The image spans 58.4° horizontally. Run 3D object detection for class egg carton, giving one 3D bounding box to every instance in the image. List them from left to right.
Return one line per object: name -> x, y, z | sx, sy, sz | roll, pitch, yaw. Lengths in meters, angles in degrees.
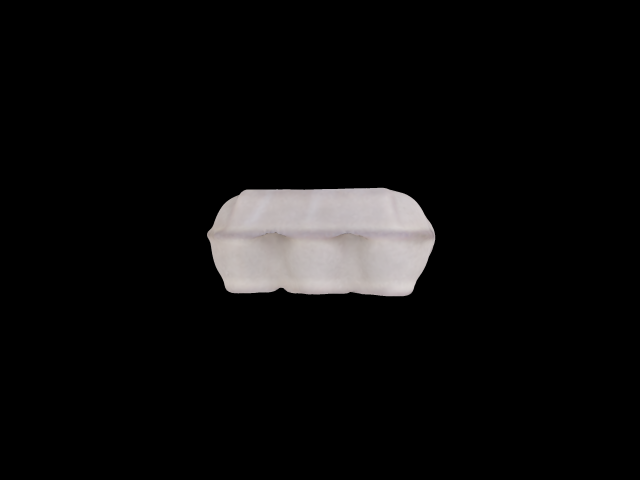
egg carton -> 0.004, 0.001, 0.400 | 0.150, 0.069, 0.107 | 0, 0, 9
